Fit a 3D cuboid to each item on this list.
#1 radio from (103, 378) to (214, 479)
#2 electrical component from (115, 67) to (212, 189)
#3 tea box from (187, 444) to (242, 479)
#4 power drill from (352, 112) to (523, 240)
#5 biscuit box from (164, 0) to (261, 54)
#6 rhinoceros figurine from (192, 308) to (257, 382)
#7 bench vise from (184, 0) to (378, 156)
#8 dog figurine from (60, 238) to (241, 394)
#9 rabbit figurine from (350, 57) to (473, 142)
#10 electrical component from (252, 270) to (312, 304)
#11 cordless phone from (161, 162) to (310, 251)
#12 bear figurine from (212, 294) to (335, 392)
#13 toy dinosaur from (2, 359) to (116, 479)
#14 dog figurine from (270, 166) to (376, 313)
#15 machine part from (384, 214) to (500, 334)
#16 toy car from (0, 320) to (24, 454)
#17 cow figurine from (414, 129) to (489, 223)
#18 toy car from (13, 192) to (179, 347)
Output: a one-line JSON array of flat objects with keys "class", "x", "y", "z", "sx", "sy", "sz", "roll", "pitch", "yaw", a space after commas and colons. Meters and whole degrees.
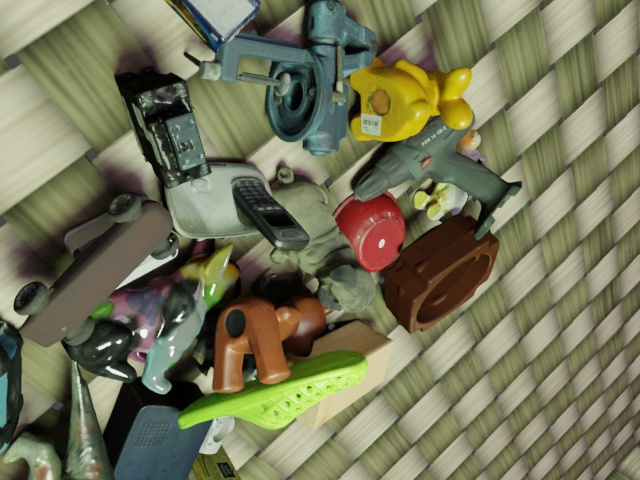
[{"class": "radio", "x": -0.262, "y": 0.326, "z": 0.819, "sx": 0.131, "sy": 0.073, "sz": 0.229, "roll": 15, "pitch": 106, "yaw": -40}, {"class": "electrical component", "x": -0.174, "y": -0.126, "z": 0.606, "sx": 0.058, "sy": 0.134, "sz": 0.114, "roll": -26, "pitch": 128, "yaw": -20}, {"class": "tea box", "x": -0.177, "y": 0.403, "z": 0.851, "sx": 0.068, "sy": 0.170, "sz": 0.098, "roll": 15, "pitch": 105, "yaw": -39}, {"class": "power drill", "x": 0.195, "y": -0.093, "z": 0.853, "sx": 0.232, "sy": 0.207, "sz": 0.086, "roll": -47, "pitch": 165, "yaw": -7}, {"class": "biscuit box", "x": -0.154, "y": -0.287, "z": 0.538, "sx": 0.202, "sy": 0.063, "sz": 0.059, "roll": 45, "pitch": 82, "yaw": -16}, {"class": "rhinoceros figurine", "x": -0.134, "y": 0.176, "z": 0.835, "sx": 0.112, "sy": 0.073, "sz": 0.190, "roll": -48, "pitch": 130, "yaw": -18}, {"class": "bench vise", "x": -0.035, "y": -0.219, "z": 0.667, "sx": 0.240, "sy": 0.129, "sz": 0.223, "roll": -4, "pitch": 112, "yaw": -38}, {"class": "dog figurine", "x": -0.206, "y": 0.074, "z": 0.708, "sx": 0.191, "sy": 0.109, "sz": 0.219, "roll": 33, "pitch": 88, "yaw": -38}, {"class": "rabbit figurine", "x": 0.147, "y": -0.215, "z": 0.788, "sx": 0.173, "sy": 0.163, "sz": 0.121, "roll": -24, "pitch": 114, "yaw": -44}, {"class": "electrical component", "x": -0.059, "y": 0.087, "z": 0.856, "sx": 0.102, "sy": 0.045, "sz": 0.078, "roll": -5, "pitch": 144, "yaw": -30}, {"class": "cordless phone", "x": -0.108, "y": -0.027, "z": 0.669, "sx": 0.146, "sy": 0.184, "sz": 0.088, "roll": -4, "pitch": 120, "yaw": -33}, {"class": "bear figurine", "x": -0.055, "y": 0.138, "z": 0.759, "sx": 0.195, "sy": 0.120, "sz": 0.132, "roll": 19, "pitch": 57, "yaw": -55}, {"class": "toy dinosaur", "x": -0.342, "y": 0.355, "z": 0.704, "sx": 0.192, "sy": 0.131, "sz": 0.404, "roll": 31, "pitch": 103, "yaw": -17}, {"class": "dog figurine", "x": 0.002, "y": -0.003, "z": 0.753, "sx": 0.121, "sy": 0.191, "sz": 0.172, "roll": -37, "pitch": 127, "yaw": -14}, {"class": "machine part", "x": 0.213, "y": 0.061, "z": 0.963, "sx": 0.201, "sy": 0.087, "sz": 0.201, "roll": -32, "pitch": 150, "yaw": -14}, {"class": "toy car", "x": -0.409, "y": 0.177, "z": 0.623, "sx": 0.103, "sy": 0.109, "sz": 0.161, "roll": 2, "pitch": 104, "yaw": -17}, {"class": "cow figurine", "x": 0.243, "y": -0.108, "z": 0.945, "sx": 0.098, "sy": 0.068, "sz": 0.167, "roll": 18, "pitch": 106, "yaw": -45}, {"class": "toy car", "x": -0.251, "y": 0.033, "z": 0.609, "sx": 0.202, "sy": 0.053, "sz": 0.089, "roll": -47, "pitch": 141, "yaw": -10}]
